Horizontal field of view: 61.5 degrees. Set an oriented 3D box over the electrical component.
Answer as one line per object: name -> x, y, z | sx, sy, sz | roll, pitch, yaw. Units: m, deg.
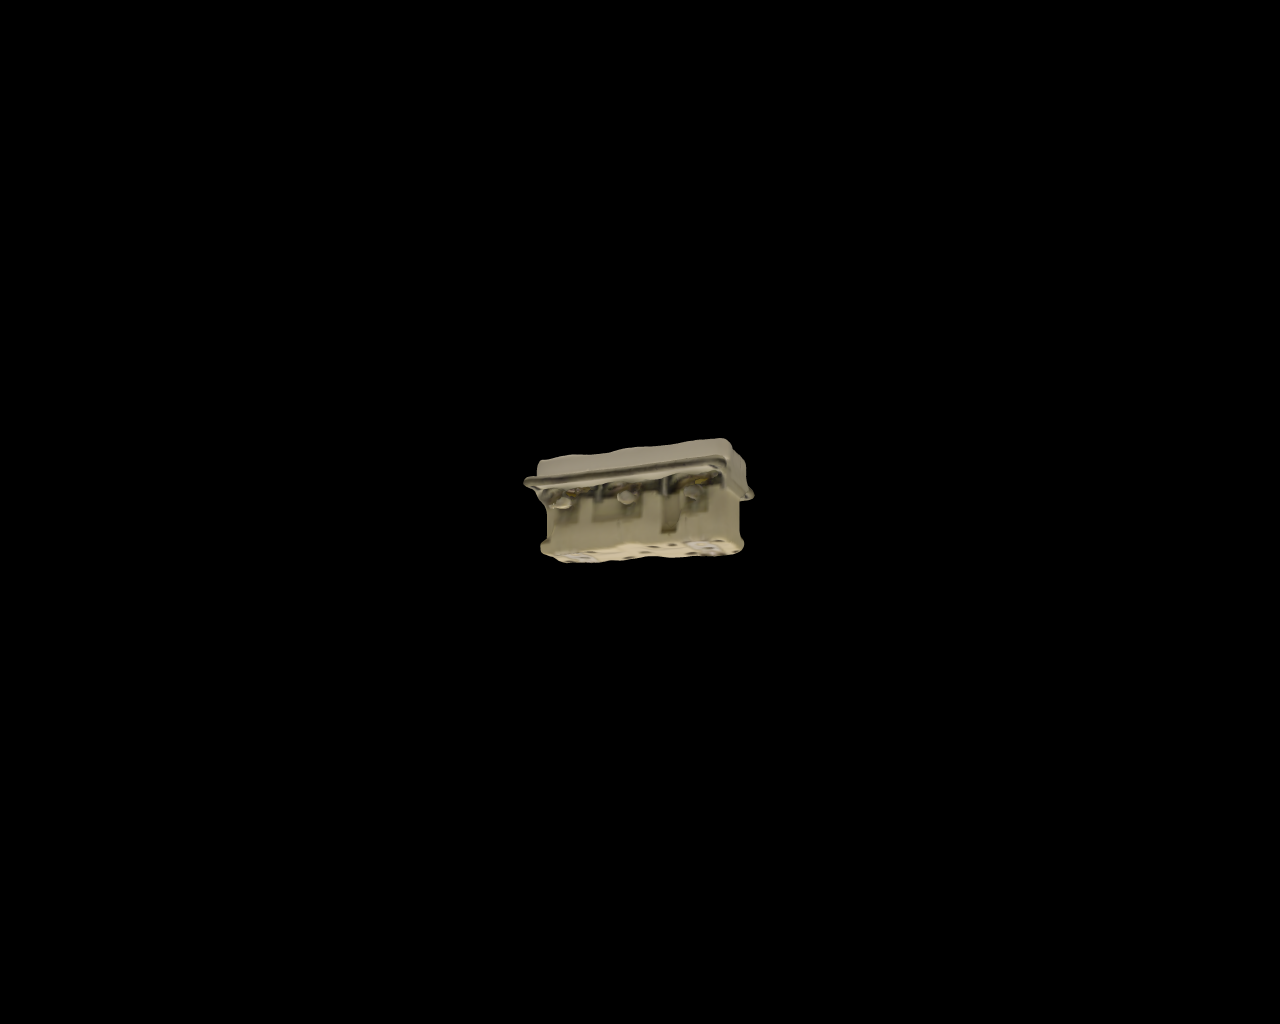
electrical component -> 0.001, -0.003, 0.650 | 0.121, 0.063, 0.078 | -5, -15, 18
